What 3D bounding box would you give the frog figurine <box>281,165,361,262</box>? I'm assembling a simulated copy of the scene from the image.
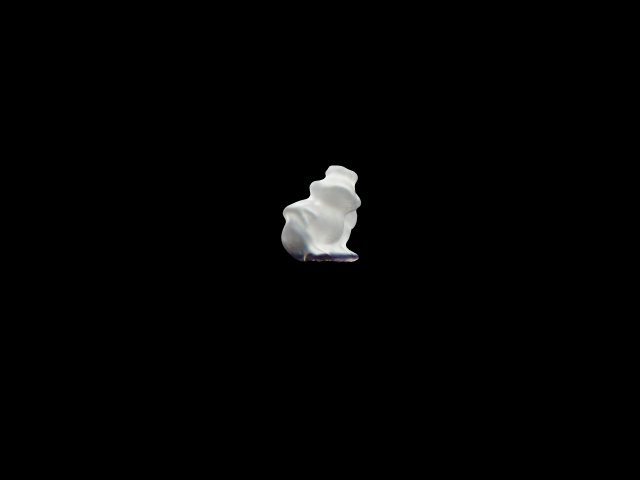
[{"bbox_3d":[0.003,-0.043,0.850,0.137,0.160,0.122,3,-7,-27],"label":"frog figurine"}]
